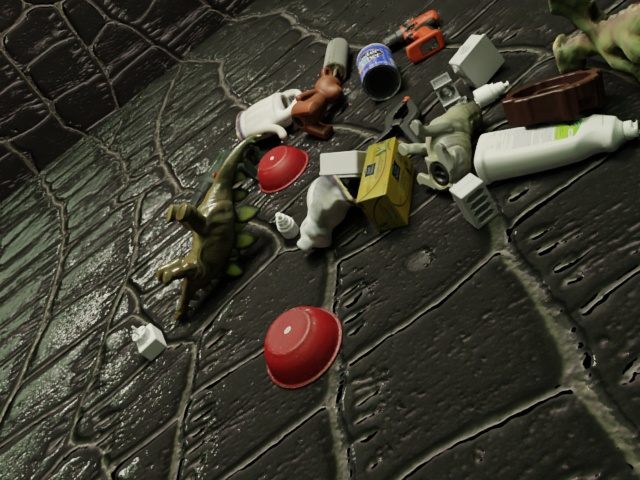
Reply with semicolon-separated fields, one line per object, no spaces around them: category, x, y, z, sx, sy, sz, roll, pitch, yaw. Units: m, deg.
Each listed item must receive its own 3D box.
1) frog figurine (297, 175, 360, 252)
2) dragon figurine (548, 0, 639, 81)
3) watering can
frog figurine;0.003;-0.054;1.078;0.158;0.122;0.138;-41;1;12
dragon figurine;0.481;-0.363;0.850;0.244;0.408;0.122;33;91;14
watering can;-0.156;-0.352;1.535;0.222;0.102;0.356;-23;31;22
